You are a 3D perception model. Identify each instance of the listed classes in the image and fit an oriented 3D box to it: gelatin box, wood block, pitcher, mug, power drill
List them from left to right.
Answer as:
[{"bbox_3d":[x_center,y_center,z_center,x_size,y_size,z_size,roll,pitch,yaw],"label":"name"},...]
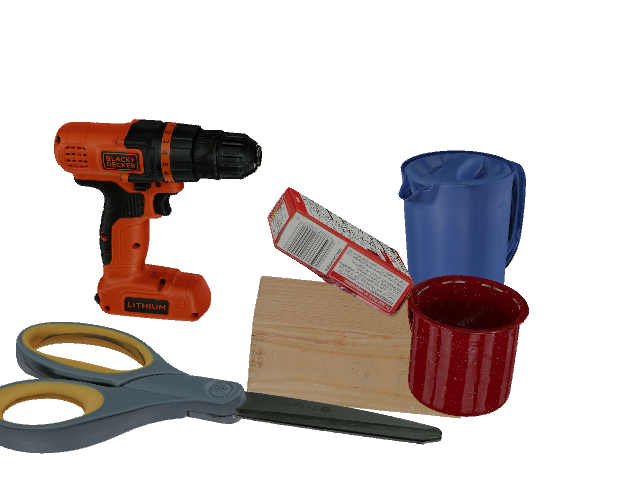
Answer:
[{"bbox_3d":[-0.141,-0.019,0.966,0.184,0.188,0.057,5,28,10],"label":"power drill"},{"bbox_3d":[0.011,0.007,0.671,0.089,0.030,0.073,31,9,-12],"label":"gelatin box"},{"bbox_3d":[0.037,0.103,1.039,0.206,0.090,0.091,6,27,-1],"label":"wood block"},{"bbox_3d":[0.105,0.079,0.844,0.093,0.081,0.117,-13,29,-30],"label":"mug"},{"bbox_3d":[0.174,0.016,1.303,0.149,0.243,0.145,1,23,9],"label":"pitcher"}]

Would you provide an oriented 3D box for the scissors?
[{"bbox_3d":[-0.059,0.076,0.455,0.202,0.016,0.096,15,30,24],"label":"scissors"}]
